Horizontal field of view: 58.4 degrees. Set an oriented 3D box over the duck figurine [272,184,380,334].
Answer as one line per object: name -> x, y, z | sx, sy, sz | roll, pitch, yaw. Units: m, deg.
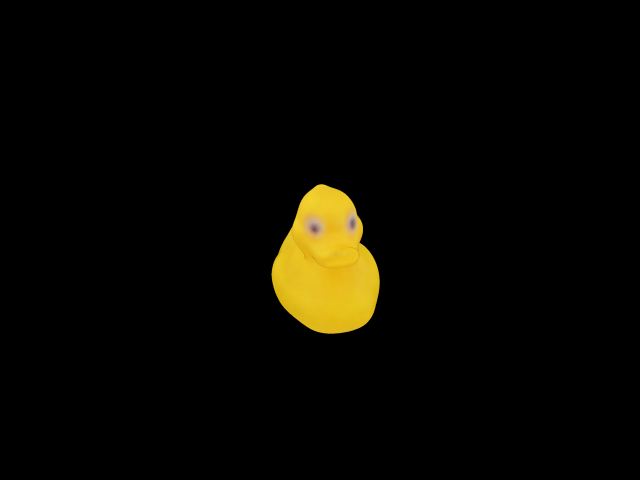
duck figurine -> 0.004, 0.001, 0.400 | 0.077, 0.086, 0.104 | -8, 35, -11
